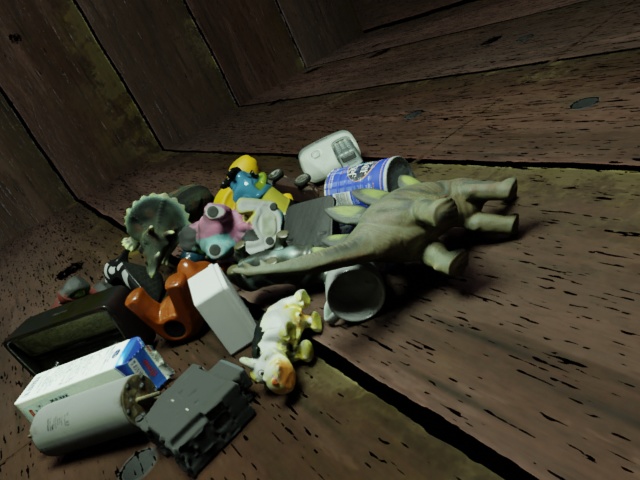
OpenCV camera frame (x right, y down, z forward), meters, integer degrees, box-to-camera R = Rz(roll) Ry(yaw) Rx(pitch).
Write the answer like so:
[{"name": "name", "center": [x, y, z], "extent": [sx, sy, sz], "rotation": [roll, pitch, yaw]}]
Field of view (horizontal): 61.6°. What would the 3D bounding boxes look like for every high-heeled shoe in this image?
[{"name": "high-heeled shoe", "center": [-0.424, 0.108, 1.189], "extent": [0.145, 0.086, 0.249], "rotation": [-60, 41, 18]}]

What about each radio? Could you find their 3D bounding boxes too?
[{"name": "radio", "center": [-0.413, 0.174, 0.937], "extent": [0.230, 0.131, 0.073], "rotation": [-19, 25, 17]}]

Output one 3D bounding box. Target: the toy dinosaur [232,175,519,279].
[{"name": "toy dinosaur", "center": [0.115, -0.019, 0.734], "extent": [0.471, 0.105, 0.199], "rotation": [-18, 20, -36]}]

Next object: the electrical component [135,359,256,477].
[{"name": "electrical component", "center": [-0.150, 0.214, 0.682], "extent": [0.115, 0.058, 0.134], "rotation": [5, 39, 47]}]

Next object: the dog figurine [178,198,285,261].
[{"name": "dog figurine", "center": [-0.177, -0.012, 1.053], "extent": [0.191, 0.108, 0.219], "rotation": [-7, -3, -18]}]

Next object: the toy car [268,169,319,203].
[{"name": "toy car", "center": [-0.049, -0.113, 1.203], "extent": [0.053, 0.089, 0.202], "rotation": [-38, 25, -19]}]

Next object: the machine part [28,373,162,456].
[{"name": "machine part", "center": [-0.313, 0.245, 0.750], "extent": [0.243, 0.079, 0.079], "rotation": [-20, 24, 18]}]

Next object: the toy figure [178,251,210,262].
[{"name": "toy figure", "center": [-0.245, 0.013, 1.193], "extent": [0.064, 0.057, 0.154], "rotation": [31, 49, 17]}]

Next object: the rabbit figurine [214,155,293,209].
[{"name": "rabbit figurine", "center": [-0.155, -0.097, 1.180], "extent": [0.162, 0.173, 0.122], "rotation": [-27, 27, -10]}]

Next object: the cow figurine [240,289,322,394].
[{"name": "cow figurine", "center": [-0.061, 0.143, 0.721], "extent": [0.098, 0.068, 0.167], "rotation": [-22, 20, 23]}]

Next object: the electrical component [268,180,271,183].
[{"name": "electrical component", "center": [-0.144, -0.140, 1.409], "extent": [0.102, 0.045, 0.078], "rotation": [-25, 25, 4]}]

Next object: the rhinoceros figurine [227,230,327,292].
[{"name": "rhinoceros figurine", "center": [-0.057, 0.048, 0.864], "extent": [0.190, 0.111, 0.073], "rotation": [-8, 44, 18]}]

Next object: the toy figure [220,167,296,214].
[{"name": "toy figure", "center": [-0.112, -0.079, 1.093], "extent": [0.089, 0.180, 0.082], "rotation": [-50, 2, -32]}]

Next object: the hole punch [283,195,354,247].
[{"name": "hole punch", "center": [-0.002, -0.003, 0.960], "extent": [0.142, 0.092, 0.116], "rotation": [-9, 57, 30]}]

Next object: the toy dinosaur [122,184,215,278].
[{"name": "toy dinosaur", "center": [-0.310, -0.061, 1.218], "extent": [0.192, 0.131, 0.405], "rotation": [-48, 3, 35]}]

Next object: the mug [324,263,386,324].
[{"name": "mug", "center": [0.043, 0.066, 0.776], "extent": [0.109, 0.081, 0.107], "rotation": [-60, 11, 21]}]

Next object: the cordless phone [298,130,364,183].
[{"name": "cordless phone", "center": [0.032, -0.176, 1.265], "extent": [0.147, 0.088, 0.184], "rotation": [-25, 28, 4]}]

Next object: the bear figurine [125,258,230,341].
[{"name": "bear figurine", "center": [-0.240, 0.082, 0.961], "extent": [0.120, 0.131, 0.196], "rotation": [-19, 31, 17]}]

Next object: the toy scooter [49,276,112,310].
[{"name": "toy scooter", "center": [-0.493, 0.144, 1.101], "extent": [0.135, 0.075, 0.183], "rotation": [-53, -15, -5]}]
